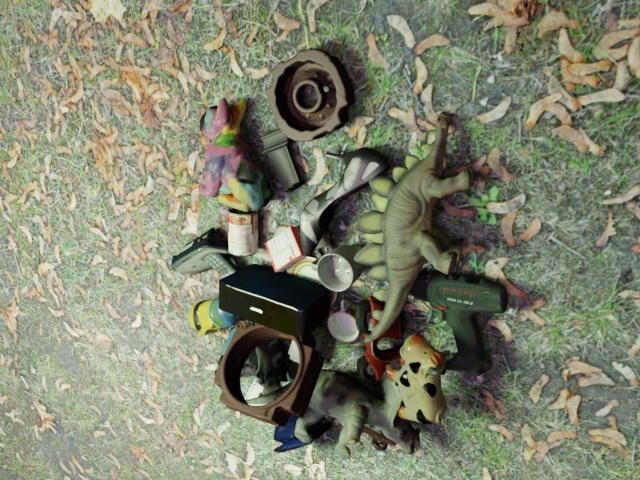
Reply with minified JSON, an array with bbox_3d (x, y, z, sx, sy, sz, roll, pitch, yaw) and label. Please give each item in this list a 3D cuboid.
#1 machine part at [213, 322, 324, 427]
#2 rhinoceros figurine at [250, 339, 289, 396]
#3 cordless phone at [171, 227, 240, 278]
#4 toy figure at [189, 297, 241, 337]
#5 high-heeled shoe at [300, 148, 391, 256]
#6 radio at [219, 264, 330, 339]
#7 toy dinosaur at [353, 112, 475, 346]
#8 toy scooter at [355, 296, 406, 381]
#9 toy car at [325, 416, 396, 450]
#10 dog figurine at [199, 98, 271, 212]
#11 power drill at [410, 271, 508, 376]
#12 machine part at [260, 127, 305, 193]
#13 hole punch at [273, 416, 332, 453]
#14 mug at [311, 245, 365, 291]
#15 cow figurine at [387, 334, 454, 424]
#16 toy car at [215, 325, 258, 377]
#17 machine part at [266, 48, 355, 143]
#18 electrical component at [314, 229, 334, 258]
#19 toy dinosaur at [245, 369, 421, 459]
[{"bbox_3d":[-0.109,0.276,1.141,0.202,0.201,0.087,10,155,27],"label":"machine part"},{"bbox_3d":[-0.115,0.291,1.278,0.073,0.112,0.190,-5,97,26],"label":"rhinoceros figurine"},{"bbox_3d":[-0.251,0.076,1.297,0.147,0.089,0.184,-29,111,32],"label":"cordless phone"},{"bbox_3d":[-0.249,0.178,1.325,0.180,0.082,0.089,-28,74,39],"label":"toy figure"},{"bbox_3d":[0.050,-0.067,1.075,0.145,0.086,0.248,21,107,26],"label":"high-heeled shoe"},{"bbox_3d":[-0.097,0.127,1.174,0.230,0.131,0.073,16,115,27],"label":"radio"},{"bbox_3d":[0.167,-0.006,1.005,0.199,0.105,0.470,14,96,24],"label":"toy dinosaur"},{"bbox_3d":[0.143,0.203,1.122,0.135,0.075,0.183,-4,102,-6],"label":"toy scooter"},{"bbox_3d":[0.091,0.416,1.252,0.202,0.053,0.089,28,115,17],"label":"toy car"},{"bbox_3d":[-0.179,-0.187,1.142,0.192,0.108,0.219,22,114,26],"label":"dog figurine"},{"bbox_3d":[0.256,0.160,1.068,0.232,0.086,0.207,-3,100,28],"label":"power drill"},{"bbox_3d":[-0.077,-0.170,1.138,0.084,0.039,0.138,-13,100,25],"label":"machine part"},{"bbox_3d":[-0.049,0.445,1.301,0.142,0.116,0.092,-25,87,31],"label":"hole punch"},{"bbox_3d":[0.043,0.051,1.113,0.110,0.107,0.080,-1,106,32],"label":"mug"},{"bbox_3d":[0.200,0.271,1.043,0.127,0.085,0.194,6,118,47],"label":"cow figurine"},{"bbox_3d":[-0.195,0.291,1.324,0.103,0.109,0.161,19,136,-3],"label":"toy car"},{"bbox_3d":[-0.018,-0.283,1.057,0.180,0.056,0.179,8,110,24],"label":"machine part"},{"bbox_3d":[-0.002,-0.004,1.167,0.063,0.021,0.094,-21,97,31],"label":"electrical component"},{"bbox_3d":[0.029,0.352,1.183,0.405,0.192,0.131,18,139,21],"label":"toy dinosaur"}]
